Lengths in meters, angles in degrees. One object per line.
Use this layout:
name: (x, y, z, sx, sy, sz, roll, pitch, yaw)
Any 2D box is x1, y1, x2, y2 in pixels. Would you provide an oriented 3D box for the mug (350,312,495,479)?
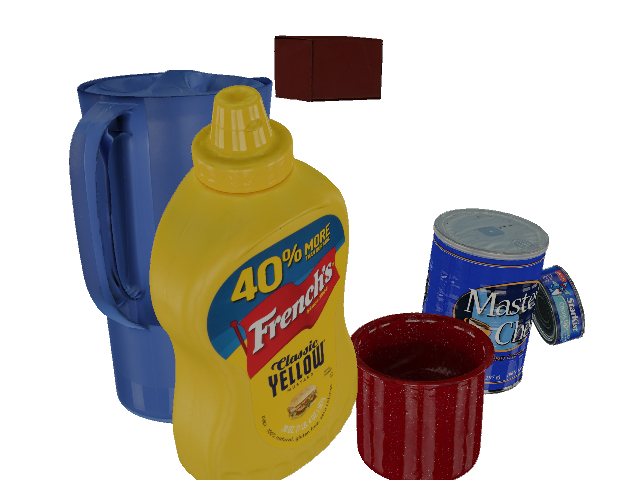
mug: (0.070, 0.099, 0.702, 0.093, 0.081, 0.117, 12, 27, 26)

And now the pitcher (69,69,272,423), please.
pitcher: (-0.103, 0.004, 0.754, 0.149, 0.243, 0.145, -6, 16, -18)

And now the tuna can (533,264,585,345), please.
tuna can: (0.260, 0.073, 1.190, 0.033, 0.086, 0.086, -16, 2, -8)

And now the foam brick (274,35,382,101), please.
foam brick: (0.007, -0.144, 0.890, 0.078, 0.051, 0.053, -8, 16, -37)

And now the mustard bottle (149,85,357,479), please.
mustard bottle: (-0.028, 0.020, 0.470, 0.096, 0.192, 0.058, -30, 44, -31)

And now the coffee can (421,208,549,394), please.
coffee can: (0.145, 0.054, 0.976, 0.103, 0.140, 0.103, 5, 23, -2)
